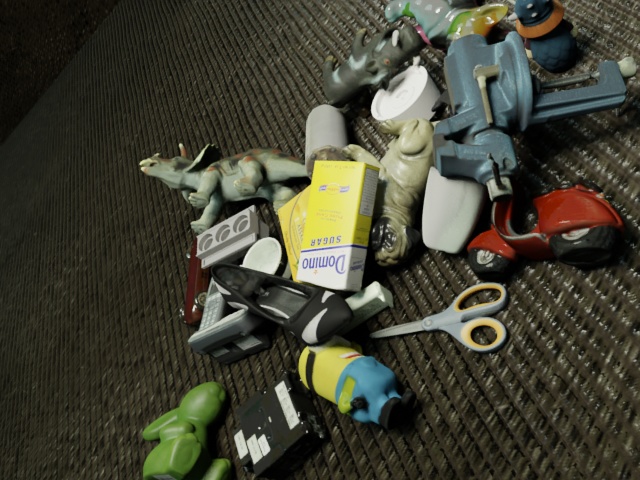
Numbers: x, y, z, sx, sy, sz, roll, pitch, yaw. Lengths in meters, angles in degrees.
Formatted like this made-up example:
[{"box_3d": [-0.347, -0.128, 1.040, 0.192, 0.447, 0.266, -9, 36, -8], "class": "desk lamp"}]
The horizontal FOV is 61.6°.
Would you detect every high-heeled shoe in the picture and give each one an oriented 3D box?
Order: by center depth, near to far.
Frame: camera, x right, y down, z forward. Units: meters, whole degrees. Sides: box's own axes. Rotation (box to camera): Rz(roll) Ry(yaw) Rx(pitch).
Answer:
[{"box_3d": [-0.061, 0.072, 0.756, 0.249, 0.145, 0.086, -17, 33, 56], "class": "high-heeled shoe"}]

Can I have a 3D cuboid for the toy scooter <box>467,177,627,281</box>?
[{"box_3d": [0.263, -0.029, 0.647, 0.184, 0.075, 0.135, -16, 55, 41], "class": "toy scooter"}]

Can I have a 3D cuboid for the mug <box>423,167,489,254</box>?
[{"box_3d": [0.173, -0.041, 0.729, 0.109, 0.081, 0.107, -110, 33, -78], "class": "mug"}]

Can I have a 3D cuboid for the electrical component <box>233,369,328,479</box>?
[{"box_3d": [-0.064, 0.272, 0.774, 0.134, 0.058, 0.115, -43, 42, 15], "class": "electrical component"}]

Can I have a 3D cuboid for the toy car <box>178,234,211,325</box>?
[{"box_3d": [-0.234, 0.072, 1.056, 0.089, 0.053, 0.202, -44, 38, 44], "class": "toy car"}]

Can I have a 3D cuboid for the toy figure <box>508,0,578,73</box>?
[{"box_3d": [0.294, -0.280, 0.710, 0.064, 0.154, 0.058, -45, 46, 15], "class": "toy figure"}]

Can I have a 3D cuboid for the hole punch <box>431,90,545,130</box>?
[{"box_3d": [0.245, -0.208, 0.777, 0.142, 0.092, 0.116, -45, 15, 17], "class": "hole punch"}]

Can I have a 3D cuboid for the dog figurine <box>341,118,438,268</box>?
[{"box_3d": [0.133, -0.068, 0.786, 0.172, 0.121, 0.190, -32, 61, 29], "class": "dog figurine"}]

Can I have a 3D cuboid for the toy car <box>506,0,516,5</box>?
[{"box_3d": [0.260, -0.434, 0.821, 0.056, 0.073, 0.202, -44, 76, 13], "class": "toy car"}]

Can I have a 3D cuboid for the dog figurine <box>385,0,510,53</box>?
[{"box_3d": [0.231, -0.369, 0.863, 0.219, 0.108, 0.191, 28, 83, 43], "class": "dog figurine"}]

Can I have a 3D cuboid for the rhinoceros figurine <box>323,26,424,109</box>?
[{"box_3d": [0.082, -0.291, 0.890, 0.190, 0.073, 0.112, -25, 42, 35], "class": "rhinoceros figurine"}]

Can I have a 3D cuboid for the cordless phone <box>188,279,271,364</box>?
[{"box_3d": [-0.147, 0.108, 0.937, 0.147, 0.088, 0.184, -27, 42, 29], "class": "cordless phone"}]

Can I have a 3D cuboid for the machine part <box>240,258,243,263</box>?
[{"box_3d": [-0.129, 0.025, 1.000, 0.139, 0.039, 0.084, 36, 100, 46], "class": "machine part"}]

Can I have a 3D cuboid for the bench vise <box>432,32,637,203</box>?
[{"box_3d": [0.249, -0.158, 0.634, 0.241, 0.128, 0.224, -10, 58, 10], "class": "bench vise"}]

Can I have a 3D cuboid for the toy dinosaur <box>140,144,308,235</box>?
[{"box_3d": [-0.142, -0.124, 1.038, 0.405, 0.131, 0.192, -6, 48, 16], "class": "toy dinosaur"}]

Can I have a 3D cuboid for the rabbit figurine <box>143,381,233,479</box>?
[{"box_3d": [-0.203, 0.314, 0.860, 0.159, 0.121, 0.170, -28, 31, 37], "class": "rabbit figurine"}]

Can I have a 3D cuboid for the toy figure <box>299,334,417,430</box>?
[{"box_3d": [0.040, 0.188, 0.714, 0.180, 0.082, 0.089, 29, 86, 45], "class": "toy figure"}]

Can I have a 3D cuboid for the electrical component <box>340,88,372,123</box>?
[{"box_3d": [0.062, -0.266, 0.995, 0.078, 0.045, 0.102, -23, 52, 29], "class": "electrical component"}]

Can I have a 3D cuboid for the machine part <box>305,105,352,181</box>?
[{"box_3d": [0.013, -0.164, 0.921, 0.079, 0.079, 0.243, -36, 29, 21], "class": "machine part"}]

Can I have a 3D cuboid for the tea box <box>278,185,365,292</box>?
[{"box_3d": [-0.002, -0.003, 0.876, 0.098, 0.068, 0.170, -37, 45, 21], "class": "tea box"}]
